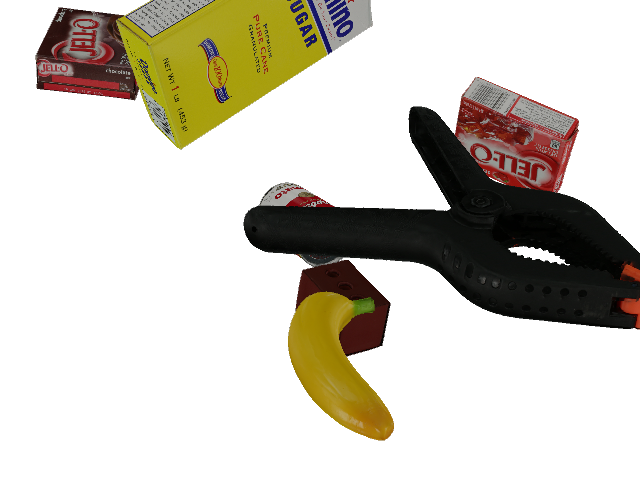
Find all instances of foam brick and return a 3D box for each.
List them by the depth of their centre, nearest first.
[{"bbox_3d":[0.020,0.062,0.980,0.052,0.051,0.078,-13,37,-29],"label":"foam brick"}]

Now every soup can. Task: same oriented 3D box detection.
[{"bbox_3d":[-0.018,-0.019,1.175,0.068,0.068,0.102,0,19,-31],"label":"soup can"}]

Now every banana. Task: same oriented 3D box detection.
[{"bbox_3d":[0.011,0.080,0.769,0.069,0.037,0.198,-2,24,0],"label":"banana"}]

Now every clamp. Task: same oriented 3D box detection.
[{"bbox_3d":[0.074,-0.004,0.571,0.164,0.036,0.210,-30,45,-33],"label":"clamp"}]

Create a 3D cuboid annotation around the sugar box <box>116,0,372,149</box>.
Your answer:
[{"bbox_3d":[-0.044,-0.146,0.719,0.176,0.093,0.048,-34,54,-18],"label":"sugar box"}]

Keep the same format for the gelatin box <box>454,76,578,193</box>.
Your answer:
[{"bbox_3d":[0.148,-0.076,0.820,0.089,0.030,0.073,27,-32,18],"label":"gelatin box"}]

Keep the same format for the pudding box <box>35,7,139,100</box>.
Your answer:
[{"bbox_3d":[-0.206,-0.173,0.980,0.090,0.039,0.113,7,32,-6],"label":"pudding box"}]
